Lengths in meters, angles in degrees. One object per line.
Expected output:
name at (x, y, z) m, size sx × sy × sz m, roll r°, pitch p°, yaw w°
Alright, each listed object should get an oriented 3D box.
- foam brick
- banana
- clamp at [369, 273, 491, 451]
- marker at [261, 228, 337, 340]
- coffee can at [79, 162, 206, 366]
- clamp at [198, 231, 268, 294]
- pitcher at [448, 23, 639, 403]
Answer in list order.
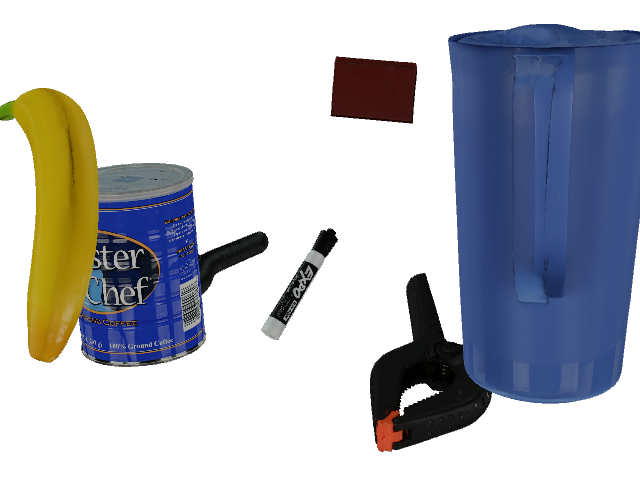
foam brick at (0.050, -0.140, 0.990) m, size 0.078 × 0.051 × 0.053 m, roll 6°, pitch 16°, yaw 3°
banana at (-0.157, -0.026, 0.632) m, size 0.037 × 0.198 × 0.070 m, roll 11°, pitch -44°, yaw -34°
clamp at (0.095, 0.094, 0.849) m, size 0.165 × 0.036 × 0.209 m, roll 21°, pitch 37°, yaw 35°
marker at (-0.018, 0.040, 1.019) m, size 0.020 × 0.121 × 0.020 m, roll 28°, pitch -18°, yaw 10°
coffee can at (-0.148, 0.017, 0.857) m, size 0.103 × 0.140 × 0.103 m, roll -3°, pitch 17°, yaw 1°
clamp at (-0.138, 0.030, 1.221) m, size 0.120 × 0.039 × 0.171 m, roll -2°, pitch 33°, yaw 26°
pitcher at (0.148, -0.018, 0.702) m, size 0.149 × 0.243 × 0.145 m, roll -10°, pitch 17°, yaw -27°
